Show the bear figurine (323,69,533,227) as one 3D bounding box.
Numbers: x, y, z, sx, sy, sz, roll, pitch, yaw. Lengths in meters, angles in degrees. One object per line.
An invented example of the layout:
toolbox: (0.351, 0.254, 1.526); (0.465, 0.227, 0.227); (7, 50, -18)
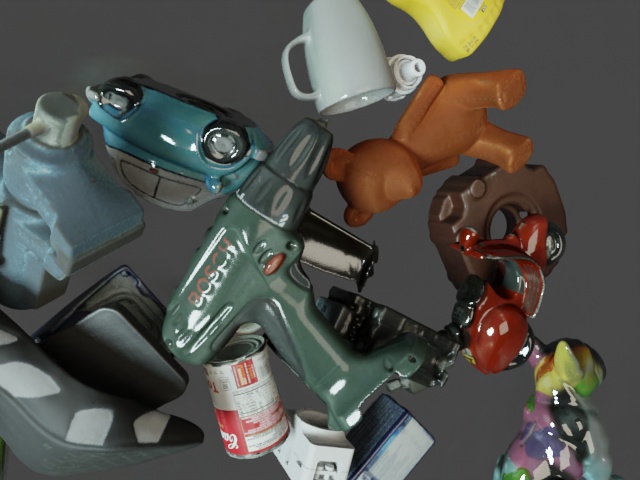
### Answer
bear figurine: (0.108, -0.090, 0.559); (0.196, 0.132, 0.120); (-40, 131, -20)

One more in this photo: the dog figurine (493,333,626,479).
dog figurine: (0.287, 0.226, 0.678); (0.191, 0.108, 0.219); (-20, 98, -16)

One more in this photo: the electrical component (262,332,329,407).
electrical component: (-0.002, 0.133, 0.564); (0.048, 0.075, 0.119); (-46, 106, -11)

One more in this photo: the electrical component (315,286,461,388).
electrical component: (0.059, 0.098, 0.563); (0.134, 0.115, 0.058); (27, 81, -22)

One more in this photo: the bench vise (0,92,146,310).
bench vise: (-0.247, -0.056, 0.395); (0.240, 0.223, 0.129); (45, 54, 5)

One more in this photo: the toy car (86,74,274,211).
toy car: (-0.128, -0.078, 0.478); (0.161, 0.109, 0.102); (17, 106, -15)

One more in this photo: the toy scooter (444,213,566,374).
toy scooter: (0.181, 0.050, 0.567); (0.135, 0.075, 0.183); (19, 94, -32)

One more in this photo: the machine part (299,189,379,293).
machine part: (-0.001, -0.002, 0.558); (0.139, 0.039, 0.084); (31, 96, -10)

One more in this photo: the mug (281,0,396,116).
mug: (0.012, -0.185, 0.539); (0.109, 0.081, 0.107); (-15, 91, -16)

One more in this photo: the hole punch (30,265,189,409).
hole punch: (-0.188, 0.099, 0.487); (0.116, 0.092, 0.142); (-30, 117, 7)

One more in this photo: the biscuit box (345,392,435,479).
biscuit box: (0.035, 0.272, 0.600); (0.202, 0.063, 0.059); (-45, 110, -12)

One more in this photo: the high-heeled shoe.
high-heeled shoe: (-0.207, 0.101, 0.422); (0.248, 0.086, 0.145); (18, 50, -40)

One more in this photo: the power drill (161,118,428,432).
power drill: (-0.009, 0.044, 0.451); (0.207, 0.086, 0.232); (42, 99, -6)

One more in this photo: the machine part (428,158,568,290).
machine part: (0.219, -0.015, 0.649); (0.179, 0.056, 0.179); (-3, 97, -23)

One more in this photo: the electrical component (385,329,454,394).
electrical component: (0.117, 0.146, 0.642); (0.094, 0.021, 0.063); (-19, 102, -19)

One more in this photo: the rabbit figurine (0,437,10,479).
rabbit figurine: (-0.333, 0.154, 0.406); (0.170, 0.121, 0.159); (4, 87, -26)
